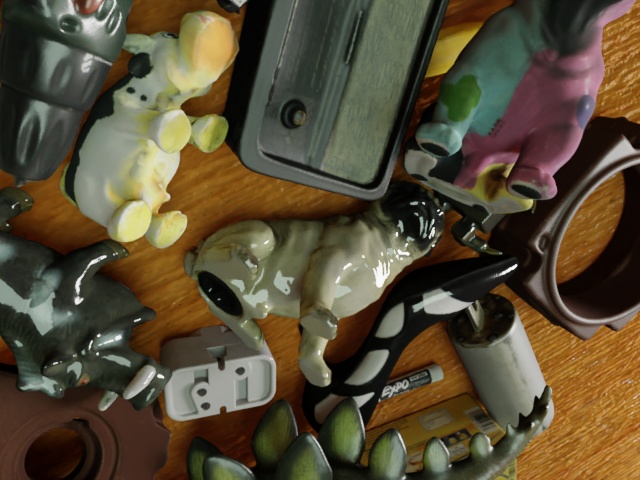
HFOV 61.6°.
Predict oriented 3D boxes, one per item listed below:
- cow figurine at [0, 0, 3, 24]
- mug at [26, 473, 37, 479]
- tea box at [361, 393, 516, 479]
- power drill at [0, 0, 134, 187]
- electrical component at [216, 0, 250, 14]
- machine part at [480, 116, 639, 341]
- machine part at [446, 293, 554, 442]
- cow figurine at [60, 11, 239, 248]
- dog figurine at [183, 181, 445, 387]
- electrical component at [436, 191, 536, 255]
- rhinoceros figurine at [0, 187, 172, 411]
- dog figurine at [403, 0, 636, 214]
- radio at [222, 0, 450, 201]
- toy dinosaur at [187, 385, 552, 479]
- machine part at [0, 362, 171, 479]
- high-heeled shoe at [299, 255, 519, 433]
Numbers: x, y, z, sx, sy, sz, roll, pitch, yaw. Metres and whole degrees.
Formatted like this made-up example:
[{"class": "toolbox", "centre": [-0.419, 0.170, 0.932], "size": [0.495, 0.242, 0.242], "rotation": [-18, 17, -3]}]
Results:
[{"class": "cow figurine", "centre": [-0.292, -0.142, 0.288], "size": [0.194, 0.086, 0.127], "rotation": [30, 92, -30]}, {"class": "mug", "centre": [-0.279, 0.239, 0.443], "size": [0.081, 0.109, 0.107], "rotation": [-23, 112, 26]}, {"class": "tea box", "centre": [0.122, 0.251, 0.603], "size": [0.170, 0.098, 0.068], "rotation": [-16, 116, -13]}, {"class": "power drill", "centre": [-0.134, -0.138, 0.249], "size": [0.086, 0.207, 0.232], "rotation": [20, 89, -2]}, {"class": "electrical component", "centre": [-0.027, -0.189, 0.277], "size": [0.134, 0.115, 0.058], "rotation": [-43, 100, 11]}, {"class": "machine part", "centre": [0.288, -0.009, 0.565], "size": [0.201, 0.087, 0.201], "rotation": [37, 94, -29]}, {"class": "machine part", "centre": [0.205, 0.143, 0.602], "size": [0.079, 0.079, 0.243], "rotation": [-35, 120, -4]}, {"class": "cow figurine", "centre": [-0.122, -0.086, 0.380], "size": [0.167, 0.098, 0.068], "rotation": [-65, 158, 9]}, {"class": "dog figurine", "centre": [0.000, 0.002, 0.469], "size": [0.190, 0.172, 0.121], "rotation": [-49, 168, -35]}, {"class": "electrical component", "centre": [0.156, -0.035, 0.511], "size": [0.102, 0.078, 0.045], "rotation": [-52, 142, 0]}, {"class": "rhinoceros figurine", "centre": [-0.186, 0.050, 0.382], "size": [0.073, 0.112, 0.190], "rotation": [-28, 121, 39]}, {"class": "dog figurine", "centre": [0.160, -0.137, 0.406], "size": [0.108, 0.191, 0.219], "rotation": [28, 89, 4]}, {"class": "radio", "centre": [0.013, -0.154, 0.402], "size": [0.131, 0.073, 0.229], "rotation": [9, 107, -25]}, {"class": "toy dinosaur", "centre": [-0.009, 0.250, 0.479], "size": [0.472, 0.105, 0.198], "rotation": [-15, 100, -3]}, {"class": "machine part", "centre": [-0.208, 0.170, 0.424], "size": [0.179, 0.056, 0.179], "rotation": [5, 81, -36]}, {"class": "high-heeled shoe", "centre": [0.091, 0.114, 0.524], "size": [0.249, 0.086, 0.145], "rotation": [-21, 98, 11]}]
